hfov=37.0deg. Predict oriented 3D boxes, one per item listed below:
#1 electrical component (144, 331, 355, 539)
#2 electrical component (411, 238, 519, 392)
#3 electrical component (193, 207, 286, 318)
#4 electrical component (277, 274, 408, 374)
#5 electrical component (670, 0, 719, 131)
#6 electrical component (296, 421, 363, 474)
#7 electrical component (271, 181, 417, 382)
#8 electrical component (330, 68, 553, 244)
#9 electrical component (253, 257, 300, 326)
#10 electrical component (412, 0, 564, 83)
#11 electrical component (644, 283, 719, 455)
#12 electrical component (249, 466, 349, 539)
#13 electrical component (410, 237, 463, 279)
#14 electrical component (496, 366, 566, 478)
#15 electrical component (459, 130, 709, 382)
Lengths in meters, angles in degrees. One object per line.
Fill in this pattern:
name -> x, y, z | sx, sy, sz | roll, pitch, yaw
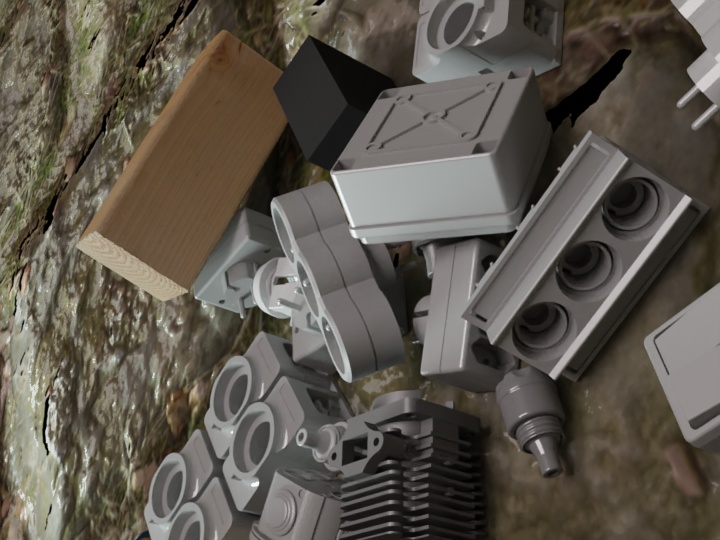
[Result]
electrical component -> -0.088, 0.150, 0.796 | 0.186, 0.060, 0.105 | -56, 36, 17
electrical component -> 0.059, 0.031, 0.672 | 0.076, 0.047, 0.083 | -14, 61, 50
electrical component -> -0.097, 0.006, 0.898 | 0.083, 0.047, 0.075 | -46, 40, 29
electrical component -> -0.022, 0.029, 0.755 | 0.083, 0.076, 0.047 | -32, 48, 38
electrical component -> 0.195, -0.104, 0.554 | 0.073, 0.052, 0.138 | -47, 40, 29
electrical component -> -0.015, 0.117, 0.713 | 0.035, 0.061, 0.035 | -29, 51, 43
electrical component -> 0.000, 0.000, 0.703 | 0.052, 0.074, 0.138 | 93, 154, -61
electrical component -> 0.053, -0.071, 0.663 | 0.109, 0.056, 0.108 | -4, 35, 27
electrical component -> -0.049, 0.013, 0.832 | 0.055, 0.048, 0.066 | -5, 68, 44
electrical component -> 0.089, -0.204, 0.745 | 0.089, 0.062, 0.150 | -18, 58, 48
electrical component -> 0.185, 0.035, 0.485 | 0.096, 0.061, 0.061 | -44, 41, 31
electrical component -> -0.026, 0.162, 0.686 | 0.080, 0.080, 0.051 | 17, 90, 56
electrical component -> 0.051, -0.025, 0.718 | 0.048, 0.048, 0.062 | -25, 62, 45
electrical component -> 0.099, 0.086, 0.600 | 0.035, 0.035, 0.061 | -42, 45, 33
electrical component -> 0.120, -0.010, 0.595 | 0.121, 0.079, 0.063 | -56, 14, 17
